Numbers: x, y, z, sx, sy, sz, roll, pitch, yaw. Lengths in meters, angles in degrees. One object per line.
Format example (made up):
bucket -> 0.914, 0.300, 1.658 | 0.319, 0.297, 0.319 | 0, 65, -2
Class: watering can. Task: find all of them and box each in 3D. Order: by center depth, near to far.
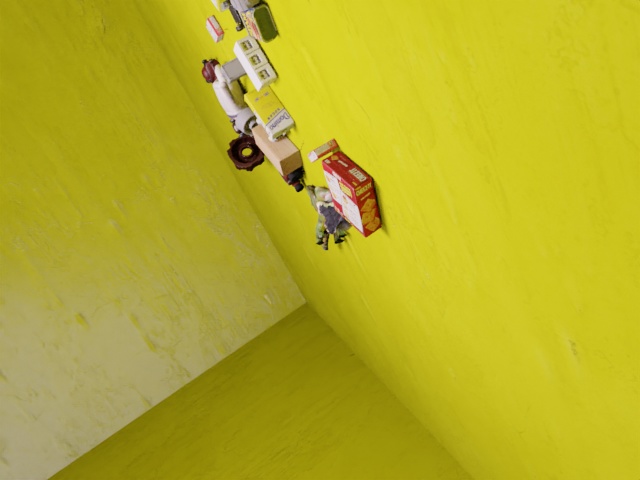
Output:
watering can -> -0.360, -0.579, 2.053 | 0.354, 0.104, 0.220 | -112, -3, -59

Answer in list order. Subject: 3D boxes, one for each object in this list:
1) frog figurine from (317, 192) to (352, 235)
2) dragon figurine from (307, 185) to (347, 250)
frog figurine -> 0.067, -0.098, 1.708 | 0.138, 0.121, 0.161 | 47, -157, 7
dragon figurine -> 0.006, -0.100, 1.978 | 0.405, 0.122, 0.245 | 121, 133, -75
